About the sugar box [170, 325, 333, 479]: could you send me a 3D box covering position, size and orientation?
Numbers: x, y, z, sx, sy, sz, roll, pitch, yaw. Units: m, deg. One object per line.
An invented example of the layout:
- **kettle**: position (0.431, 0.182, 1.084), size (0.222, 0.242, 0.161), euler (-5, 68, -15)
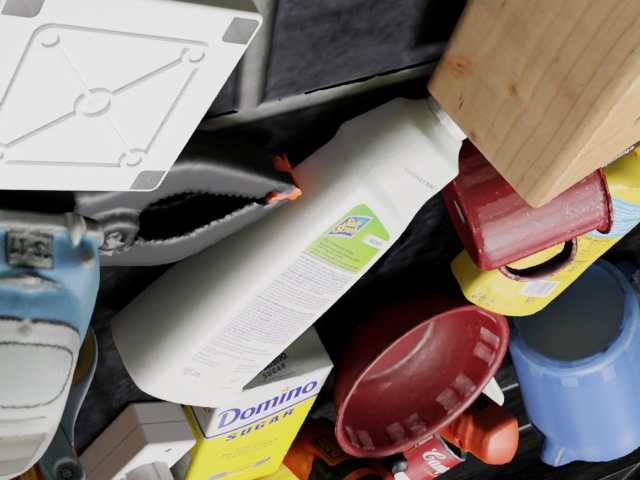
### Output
- **sugar box**: position (-0.059, 0.137, 0.825), size (0.093, 0.048, 0.176), euler (-13, 151, -27)

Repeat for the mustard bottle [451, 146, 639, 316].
- **mustard bottle**: position (0.184, -0.023, 0.753), size (0.096, 0.058, 0.192), euler (9, 136, -38)

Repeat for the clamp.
- **clamp**: position (-0.111, -0.018, 0.523), size (0.209, 0.036, 0.165), euler (-16, 151, -13)

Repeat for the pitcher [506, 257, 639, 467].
- **pitcher**: position (0.237, 0.095, 0.946), size (0.145, 0.149, 0.242), euler (-15, 151, 11)

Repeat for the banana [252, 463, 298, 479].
- **banana**: position (-0.031, 0.207, 0.946), size (0.197, 0.070, 0.037), euler (-6, 108, -42)

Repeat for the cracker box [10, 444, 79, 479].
- **cracker box**: position (-0.197, 0.182, 0.652), size (0.072, 0.164, 0.214), euler (-8, 147, -29)

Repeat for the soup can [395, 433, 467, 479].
- **soup can**: position (0.085, 0.213, 1.060), size (0.102, 0.068, 0.068), euler (-35, 152, 16)

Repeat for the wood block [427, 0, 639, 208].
- **wood block**: position (0.134, -0.112, 0.474), size (0.090, 0.090, 0.206), euler (-32, 164, -24)

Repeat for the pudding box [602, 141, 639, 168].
- **pudding box**: position (0.201, -0.097, 0.655), size (0.113, 0.039, 0.090), euler (-29, 152, -3)

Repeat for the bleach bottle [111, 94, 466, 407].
- **bleach bottle**: position (-0.004, 0.001, 0.624), size (0.251, 0.068, 0.102), euler (-40, 151, 19)

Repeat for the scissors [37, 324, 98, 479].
- **scissors**: position (-0.127, 0.111, 0.578), size (0.096, 0.202, 0.016), euler (-37, 170, -37)

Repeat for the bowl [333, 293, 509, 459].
- **bowl**: position (0.067, 0.095, 0.833), size (0.162, 0.055, 0.162), euler (-23, 141, -21)

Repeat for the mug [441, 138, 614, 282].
- **mug**: position (0.124, -0.022, 0.658), size (0.081, 0.093, 0.117), euler (-22, 125, 0)

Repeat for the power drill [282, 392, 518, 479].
- **power drill**: position (0.076, 0.184, 0.903), size (0.187, 0.185, 0.057), euler (-16, 125, -32)
